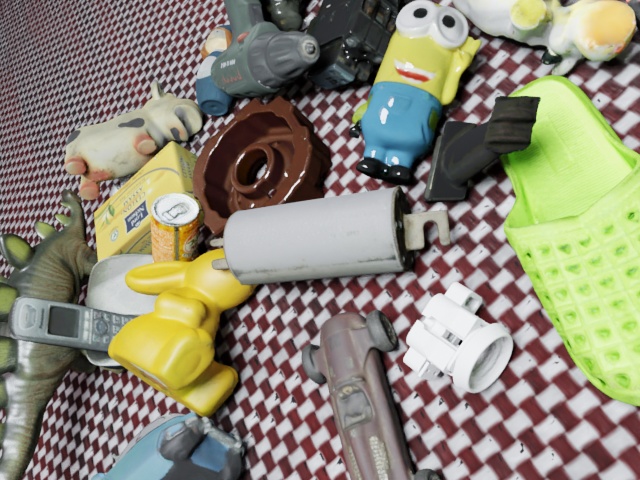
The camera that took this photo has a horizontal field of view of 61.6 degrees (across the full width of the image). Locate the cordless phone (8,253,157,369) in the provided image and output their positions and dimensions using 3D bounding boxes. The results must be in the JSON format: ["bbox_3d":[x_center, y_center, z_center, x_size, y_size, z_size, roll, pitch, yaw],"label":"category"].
[{"bbox_3d":[-0.266,0.073,0.631,0.089,0.184,0.146,-29,56,31],"label":"cordless phone"}]

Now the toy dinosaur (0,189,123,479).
[{"bbox_3d":[-0.347,0.116,0.666,0.105,0.198,0.471,-30,53,28],"label":"toy dinosaur"}]

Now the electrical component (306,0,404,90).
[{"bbox_3d":[0.035,-0.233,0.595,0.115,0.058,0.134,2,70,59],"label":"electrical component"}]

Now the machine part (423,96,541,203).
[{"bbox_3d":[0.127,-0.076,0.450,0.139,0.039,0.084,142,149,-72],"label":"machine part"}]

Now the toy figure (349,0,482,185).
[{"bbox_3d":[0.084,-0.143,0.521,0.089,0.082,0.180,-164,92,-71],"label":"toy figure"}]

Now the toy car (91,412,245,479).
[{"bbox_3d":[-0.158,0.230,0.537,0.161,0.109,0.103,-49,31,-2],"label":"toy car"}]

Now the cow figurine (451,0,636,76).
[{"bbox_3d":[0.187,-0.195,0.469,0.068,0.098,0.167,-47,68,6],"label":"cow figurine"}]

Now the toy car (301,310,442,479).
[{"bbox_3d":[0.039,0.153,0.449,0.089,0.053,0.202,-28,55,22],"label":"toy car"}]

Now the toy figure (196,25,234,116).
[{"bbox_3d":[-0.139,-0.249,0.759,0.064,0.057,0.154,3,66,-2],"label":"toy figure"}]

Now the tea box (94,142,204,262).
[{"bbox_3d":[-0.223,-0.038,0.722,0.169,0.068,0.098,-37,52,19],"label":"tea box"}]

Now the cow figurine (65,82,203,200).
[{"bbox_3d":[-0.259,-0.147,0.760,0.195,0.085,0.127,-22,54,-7],"label":"cow figurine"}]

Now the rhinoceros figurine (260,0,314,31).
[{"bbox_3d":[-0.051,-0.353,0.728,0.112,0.073,0.190,-12,62,22],"label":"rhinoceros figurine"}]

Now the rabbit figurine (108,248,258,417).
[{"bbox_3d":[-0.135,0.080,0.586,0.163,0.121,0.173,16,62,38],"label":"rabbit figurine"}]

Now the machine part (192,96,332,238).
[{"bbox_3d":[-0.070,-0.078,0.629,0.179,0.056,0.179,-15,63,31],"label":"machine part"}]

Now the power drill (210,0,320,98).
[{"bbox_3d":[-0.074,-0.269,0.615,0.232,0.086,0.207,-2,105,63],"label":"power drill"}]

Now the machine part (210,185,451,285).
[{"bbox_3d":[-0.001,-0.002,0.508,0.243,0.079,0.079,-8,66,23],"label":"machine part"}]
